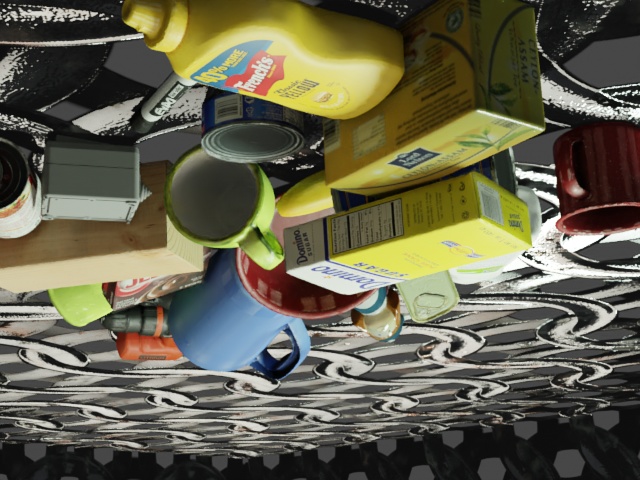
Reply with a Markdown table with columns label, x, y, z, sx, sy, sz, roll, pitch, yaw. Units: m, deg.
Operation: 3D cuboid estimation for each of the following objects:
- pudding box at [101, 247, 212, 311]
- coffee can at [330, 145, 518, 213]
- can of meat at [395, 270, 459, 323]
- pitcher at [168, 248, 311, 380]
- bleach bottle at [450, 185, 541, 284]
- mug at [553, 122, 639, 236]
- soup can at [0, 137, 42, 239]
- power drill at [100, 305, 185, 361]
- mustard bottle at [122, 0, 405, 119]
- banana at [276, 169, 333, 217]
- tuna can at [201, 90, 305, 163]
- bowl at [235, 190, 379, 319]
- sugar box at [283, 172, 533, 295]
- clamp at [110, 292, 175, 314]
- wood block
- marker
| label | x | y | z | sx | sy | sz | roll | pitch | yaw |
| --- | --- | --- | --- | --- | --- | --- | --- | --- | --- |
| pudding box | -0.173 | 0.023 | 1.137 | 0.113 | 0.039 | 0.090 | -20 | 151 | -29 |
| coffee can | 0.090 | -0.052 | 0.916 | 0.140 | 0.103 | 0.102 | -9 | 162 | 20 |
| can of meat | 0.102 | 0.026 | 1.158 | 0.057 | 0.084 | 0.102 | -26 | 137 | 3 |
| pitcher | -0.078 | 0.070 | 1.243 | 0.149 | 0.145 | 0.243 | 7 | 158 | -19 |
| bleach bottle | 0.171 | 0.005 | 1.191 | 0.102 | 0.068 | 0.251 | -1 | 165 | -3 |
| mug | 0.247 | -0.057 | 0.956 | 0.117 | 0.081 | 0.093 | 14 | 157 | -43 |
| soup can | -0.284 | -0.045 | 0.946 | 0.068 | 0.068 | 0.102 | -1 | 167 | -5 |
| power drill | -0.242 | 0.131 | 1.556 | 0.184 | 0.057 | 0.188 | 4 | 162 | -21 |
| mustard bottle | -0.043 | -0.131 | 0.718 | 0.191 | 0.058 | 0.096 | 10 | 162 | -34 |
| banana | 0.059 | -0.044 | 1.013 | 0.197 | 0.070 | 0.037 | 8 | -169 | -14 |
| tuna can | -0.055 | -0.094 | 0.879 | 0.086 | 0.034 | 0.086 | -2 | 163 | -1 |
| bowl | -0.007 | 0.001 | 1.087 | 0.162 | 0.055 | 0.162 | -3 | 124 | -4 |
| sugar box | 0.067 | -0.001 | 0.845 | 0.177 | 0.048 | 0.093 | -19 | 155 | 32 |
| clamp | -0.210 | 0.069 | 1.388 | 0.120 | 0.039 | 0.172 | 2 | 162 | -17 |
| wood block | -0.227 | -0.010 | 1.038 | 0.206 | 0.090 | 0.090 | -7 | 162 | 14 |
| marker | -0.122 | -0.112 | 0.837 | 0.020 | 0.020 | 0.121 | 7 | 161 | -29 |
